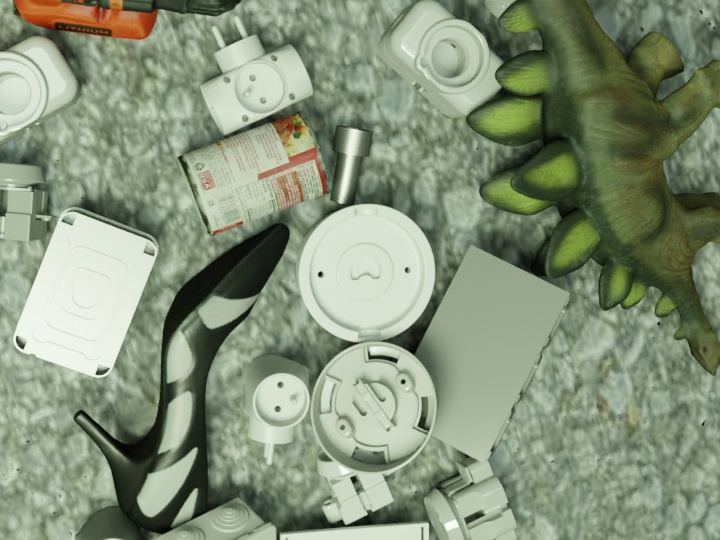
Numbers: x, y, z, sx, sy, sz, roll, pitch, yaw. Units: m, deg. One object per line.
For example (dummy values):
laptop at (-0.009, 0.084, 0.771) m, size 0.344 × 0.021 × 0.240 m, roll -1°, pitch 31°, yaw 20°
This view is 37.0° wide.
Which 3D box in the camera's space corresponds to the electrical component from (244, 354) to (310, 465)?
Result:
electrical component at (-0.068, 0.112, 0.848) m, size 0.044 × 0.077 × 0.079 m, roll 6°, pitch 95°, yaw -12°

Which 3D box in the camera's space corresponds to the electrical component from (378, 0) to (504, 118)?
electrical component at (0.067, -0.167, 0.857) m, size 0.095 × 0.059 × 0.053 m, roll 39°, pitch 87°, yaw -13°

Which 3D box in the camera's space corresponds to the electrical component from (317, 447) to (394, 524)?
electrical component at (-0.006, 0.169, 0.884) m, size 0.066 × 0.048 × 0.055 m, roll -25°, pitch 108°, yaw -9°

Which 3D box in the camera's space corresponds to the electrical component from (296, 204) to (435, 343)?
electrical component at (0.000, 0.000, 0.859) m, size 0.108 × 0.060 × 0.108 m, roll -1°, pitch 96°, yaw -12°

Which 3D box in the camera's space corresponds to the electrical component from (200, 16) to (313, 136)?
electrical component at (-0.088, -0.156, 0.833) m, size 0.077 × 0.044 × 0.079 m, roll -27°, pitch 100°, yaw -8°

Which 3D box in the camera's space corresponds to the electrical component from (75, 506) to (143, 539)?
electrical component at (-0.186, 0.232, 0.834) m, size 0.044 × 0.077 × 0.079 m, roll -21°, pitch 100°, yaw -9°

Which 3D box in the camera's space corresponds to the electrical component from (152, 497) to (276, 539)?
electrical component at (-0.114, 0.235, 0.837) m, size 0.100 × 0.048 × 0.099 m, roll -21°, pitch 128°, yaw -34°

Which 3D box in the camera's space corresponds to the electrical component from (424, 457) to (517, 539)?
electrical component at (0.090, 0.201, 0.901) m, size 0.057 × 0.058 × 0.078 m, roll -23°, pitch 100°, yaw -12°

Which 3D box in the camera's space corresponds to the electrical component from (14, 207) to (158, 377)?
electrical component at (-0.208, 0.016, 0.819) m, size 0.078 × 0.057 × 0.113 m, roll 21°, pitch 91°, yaw -13°

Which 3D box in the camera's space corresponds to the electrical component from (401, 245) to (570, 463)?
electrical component at (0.099, 0.068, 0.878) m, size 0.089 × 0.062 × 0.150 m, roll 27°, pitch 90°, yaw 13°

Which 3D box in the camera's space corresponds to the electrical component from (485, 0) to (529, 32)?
electrical component at (0.142, -0.240, 0.874) m, size 0.043 × 0.043 × 0.081 m, roll 34°, pitch 88°, yaw -13°

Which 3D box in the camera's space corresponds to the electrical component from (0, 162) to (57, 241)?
electrical component at (-0.261, -0.052, 0.805) m, size 0.066 × 0.048 × 0.055 m, roll 5°, pitch 95°, yaw 4°

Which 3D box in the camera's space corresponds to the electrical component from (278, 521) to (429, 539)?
electrical component at (-0.007, 0.245, 0.881) m, size 0.121 × 0.063 × 0.078 m, roll -2°, pitch 96°, yaw -12°

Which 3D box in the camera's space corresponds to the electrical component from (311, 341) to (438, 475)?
electrical component at (0.013, 0.105, 0.824) m, size 0.099 × 0.064 × 0.099 m, roll -1°, pitch 84°, yaw 11°

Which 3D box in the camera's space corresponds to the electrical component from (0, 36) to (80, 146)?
electrical component at (-0.258, -0.129, 0.792) m, size 0.095 × 0.059 × 0.053 m, roll -31°, pitch 101°, yaw -7°
